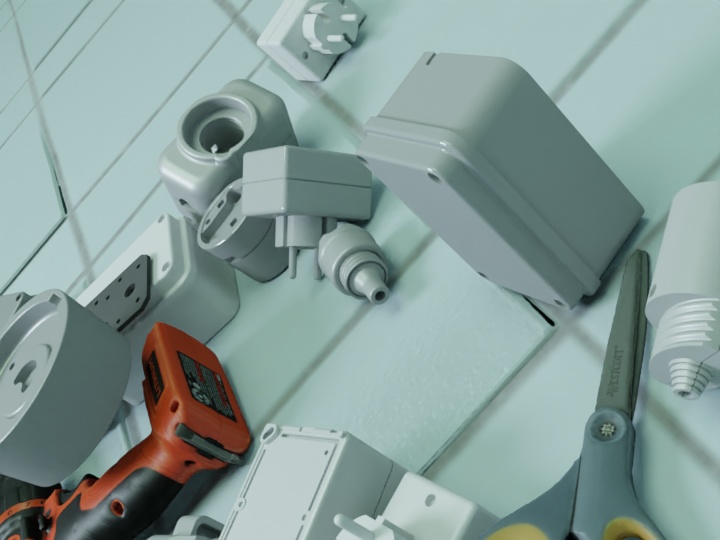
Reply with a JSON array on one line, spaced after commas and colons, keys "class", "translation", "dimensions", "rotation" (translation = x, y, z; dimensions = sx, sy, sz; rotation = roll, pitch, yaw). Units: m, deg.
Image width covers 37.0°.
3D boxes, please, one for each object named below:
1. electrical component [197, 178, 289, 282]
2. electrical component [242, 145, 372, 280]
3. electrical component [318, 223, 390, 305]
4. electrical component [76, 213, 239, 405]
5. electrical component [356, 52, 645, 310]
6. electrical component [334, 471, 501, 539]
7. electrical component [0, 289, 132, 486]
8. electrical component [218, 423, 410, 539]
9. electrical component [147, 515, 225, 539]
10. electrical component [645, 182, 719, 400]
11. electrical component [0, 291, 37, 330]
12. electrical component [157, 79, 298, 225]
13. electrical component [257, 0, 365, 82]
[{"class": "electrical component", "translation": [-0.070, -0.025, 0.702], "dimensions": [0.055, 0.047, 0.055], "rotation": [-32, 37, 29]}, {"class": "electrical component", "translation": [-0.032, -0.032, 0.653], "dimensions": [0.047, 0.066, 0.076], "rotation": [-1, 87, 51]}, {"class": "electrical component", "translation": [0.000, 0.000, 0.601], "dimensions": [0.035, 0.035, 0.061], "rotation": [-48, 35, 7]}, {"class": "electrical component", "translation": [-0.144, 0.026, 0.736], "dimensions": [0.113, 0.057, 0.078], "rotation": [-42, 33, 16]}, {"class": "electrical component", "translation": [0.063, -0.039, 0.486], "dimensions": [0.057, 0.113, 0.078], "rotation": [-54, 32, -8]}, {"class": "electrical component", "translation": [0.012, 0.122, 0.427], "dimensions": [0.047, 0.076, 0.083], "rotation": [13, 69, 56]}, {"class": "electrical component", "translation": [-0.177, 0.072, 0.620], "dimensions": [0.108, 0.060, 0.108], "rotation": [-33, 38, 31]}, {"class": "electrical component", "translation": [-0.022, 0.125, 0.480], "dimensions": [0.062, 0.061, 0.096], "rotation": [-5, 55, 51]}, {"class": "electrical component", "translation": [-0.076, 0.159, 0.520], "dimensions": [0.057, 0.058, 0.078], "rotation": [-15, 47, 48]}, {"class": "electrical component", "translation": [0.133, 0.012, 0.411], "dimensions": [0.043, 0.043, 0.081], "rotation": [-9, 52, 48]}, {"class": "electrical component", "translation": [-0.284, 0.078, 0.863], "dimensions": [0.078, 0.057, 0.113], "rotation": [-9, 52, 48]}, {"class": "electrical component", "translation": [-0.092, -0.083, 0.747], "dimensions": [0.054, 0.059, 0.095], "rotation": [30, 68, 24]}, {"class": "electrical component", "translation": [-0.027, -0.180, 0.800], "dimensions": [0.065, 0.047, 0.077], "rotation": [-58, 33, -9]}]
